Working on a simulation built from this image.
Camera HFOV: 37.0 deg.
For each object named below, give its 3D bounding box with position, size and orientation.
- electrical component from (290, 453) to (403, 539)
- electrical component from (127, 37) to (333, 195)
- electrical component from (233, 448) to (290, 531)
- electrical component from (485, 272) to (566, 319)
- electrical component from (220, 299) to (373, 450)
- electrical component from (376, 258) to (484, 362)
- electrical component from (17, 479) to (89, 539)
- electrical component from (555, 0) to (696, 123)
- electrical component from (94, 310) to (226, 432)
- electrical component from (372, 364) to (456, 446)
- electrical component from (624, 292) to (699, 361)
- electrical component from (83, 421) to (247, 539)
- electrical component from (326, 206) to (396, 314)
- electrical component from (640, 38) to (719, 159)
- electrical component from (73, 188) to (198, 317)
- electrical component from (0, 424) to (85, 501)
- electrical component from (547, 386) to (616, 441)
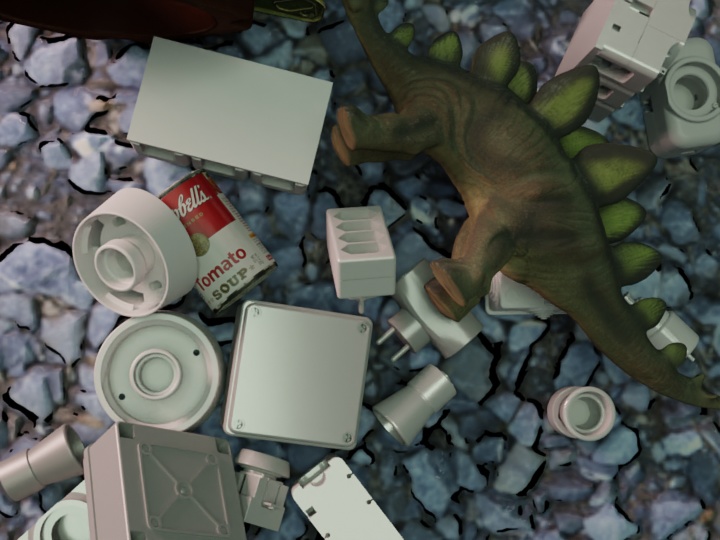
[{"bbox_3d":[-0.012,0.199,0.880,0.050,0.056,0.089,-37,90,-8],"label":"electrical component"},{"bbox_3d":[-0.107,-0.126,0.897,0.150,0.062,0.089,14,83,-5],"label":"electrical component"},{"bbox_3d":[-0.085,0.178,0.876,0.048,0.066,0.055,28,72,-38],"label":"electrical component"},{"bbox_3d":[0.154,-0.007,0.920,0.100,0.048,0.099,0,84,-7],"label":"electrical component"},{"bbox_3d":[-0.053,0.086,0.881,0.109,0.056,0.108,9,84,-13],"label":"electrical component"},{"bbox_3d":[0.050,0.044,0.907,0.079,0.043,0.077,-41,90,-7],"label":"electrical component"},{"bbox_3d":[-0.192,0.243,0.854,0.089,0.062,0.150,-42,90,-8],"label":"electrical component"},{"bbox_3d":[0.217,-0.187,0.892,0.062,0.150,0.089,25,83,-2],"label":"electrical component"},{"bbox_3d":[-0.163,0.085,0.872,0.108,0.060,0.108,1,84,-6],"label":"electrical component"},{"bbox_3d":[0.048,0.110,0.903,0.065,0.044,0.044,-41,90,-13],"label":"electrical component"},{"bbox_3d":[0.256,0.050,0.930,0.078,0.040,0.040,44,82,-1],"label":"electrical component"},{"bbox_3d":[-0.149,0.180,0.824,0.109,0.056,0.108,18,43,-39],"label":"electrical component"},{"bbox_3d":[0.000,0.000,0.896,0.047,0.083,0.075,-4,123,-6],"label":"electrical component"},{"bbox_3d":[0.283,-0.151,0.942,0.054,0.059,0.095,-9,86,-7],"label":"electrical component"},{"bbox_3d":[-0.176,-0.013,0.853,0.099,0.064,0.099,11,119,21],"label":"electrical component"},{"bbox_3d":[-0.257,0.158,0.866,0.065,0.044,0.044,-26,88,-3],"label":"electrical component"},{"bbox_3d":[0.186,0.120,0.908,0.045,0.055,0.045,1,85,-6],"label":"electrical component"}]
